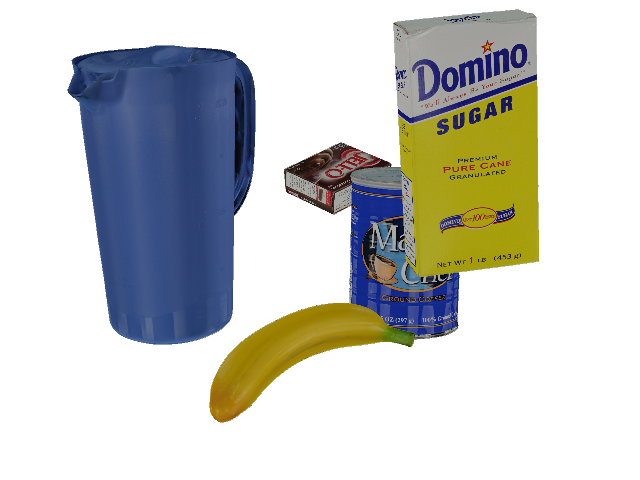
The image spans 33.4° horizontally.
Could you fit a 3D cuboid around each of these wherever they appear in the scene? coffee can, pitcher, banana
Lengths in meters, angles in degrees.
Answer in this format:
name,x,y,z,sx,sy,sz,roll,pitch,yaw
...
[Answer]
name,x,y,z,sx,sy,sz,roll,pitch,yaw
coffee can,0.077,0.009,0.973,0.103,0.140,0.103,1,11,0
pitcher,-0.125,-0.044,0.911,0.149,0.243,0.145,-3,18,-5
banana,-0.018,0.083,0.810,0.197,0.037,0.070,-19,27,-38

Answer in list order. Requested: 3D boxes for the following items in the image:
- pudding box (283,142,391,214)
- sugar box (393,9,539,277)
name,x,y,z,sx,sy,sz,roll,pitch,yaw
pudding box,0.023,-0.082,1.383,0.090,0.039,0.113,26,42,37
sugar box,0.103,-0.067,0.747,0.093,0.176,0.048,-8,21,-8
